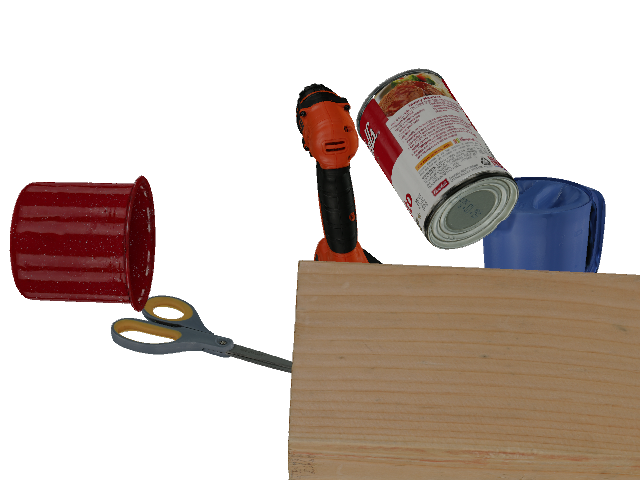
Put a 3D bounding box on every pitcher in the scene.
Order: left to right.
[{"bbox_3d":[0.274,0.047,1.328,0.149,0.243,0.145,2,23,15],"label":"pitcher"}]

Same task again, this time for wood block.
[{"bbox_3d":[0.089,0.071,0.513,0.206,0.091,0.090,2,-26,0],"label":"wood block"}]

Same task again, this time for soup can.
[{"bbox_3d":[0.075,-0.053,0.692,0.068,0.102,0.068,-19,-35,-14],"label":"soup can"}]

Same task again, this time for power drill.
[{"bbox_3d":[0.010,-0.054,1.060,0.057,0.188,0.184,-9,21,-1],"label":"power drill"}]

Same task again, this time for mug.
[{"bbox_3d":[-0.161,0.001,0.744,0.081,0.093,0.117,1,2,2],"label":"mug"}]

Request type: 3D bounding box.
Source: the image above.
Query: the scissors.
[{"bbox_3d":[-0.098,0.090,1.027,0.202,0.016,0.096,7,30,1],"label":"scissors"}]

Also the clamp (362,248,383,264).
[{"bbox_3d":[0.061,0.076,1.192,0.120,0.171,0.039,5,-43,-2],"label":"clamp"}]
